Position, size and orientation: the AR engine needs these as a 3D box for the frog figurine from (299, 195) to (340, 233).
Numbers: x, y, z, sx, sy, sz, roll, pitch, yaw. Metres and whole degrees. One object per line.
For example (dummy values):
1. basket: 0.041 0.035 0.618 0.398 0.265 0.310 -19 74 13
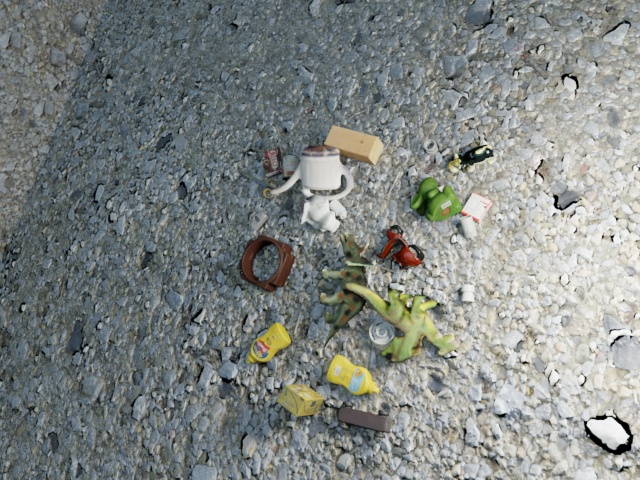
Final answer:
1. frog figurine: 0.006 -0.102 2.026 0.159 0.135 0.124 17 19 3

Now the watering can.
1. watering can: -0.038 -0.266 2.055 0.347 0.221 0.105 3 16 12

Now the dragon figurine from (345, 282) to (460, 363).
1. dragon figurine: 0.268 0.293 1.748 0.411 0.244 0.121 10 -8 10
